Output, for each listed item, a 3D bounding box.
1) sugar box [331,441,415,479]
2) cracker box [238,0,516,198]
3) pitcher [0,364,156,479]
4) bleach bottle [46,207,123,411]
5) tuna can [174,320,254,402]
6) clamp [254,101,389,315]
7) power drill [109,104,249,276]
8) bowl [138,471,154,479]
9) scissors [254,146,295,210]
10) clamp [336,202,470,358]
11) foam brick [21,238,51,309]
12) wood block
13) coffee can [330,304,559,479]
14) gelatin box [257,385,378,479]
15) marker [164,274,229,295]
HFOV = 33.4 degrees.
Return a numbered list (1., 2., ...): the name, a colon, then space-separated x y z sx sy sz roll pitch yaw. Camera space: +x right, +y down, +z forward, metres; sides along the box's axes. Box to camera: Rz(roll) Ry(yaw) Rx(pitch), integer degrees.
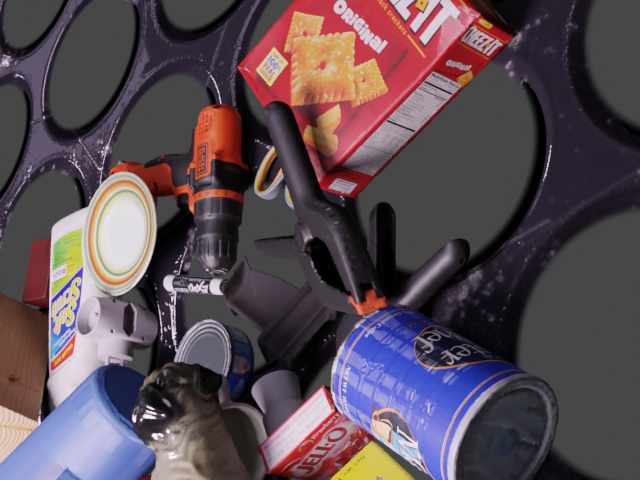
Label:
1. sugar box: 0.059 0.223 0.740 0.093 0.048 0.176 -42 35 -11
2. cracker box: 0.043 -0.170 0.962 0.214 0.072 0.164 -45 59 24
3. pitcher: -0.257 0.245 1.075 0.243 0.144 0.149 -47 45 18
4. bleach bottle: -0.262 0.095 1.198 0.103 0.068 0.251 -21 62 40
5. tuna can: -0.104 0.123 1.042 0.086 0.033 0.086 -20 60 39
6. clamp: -0.006 0.001 0.928 0.210 0.036 0.165 56 149 37
7. power drill: -0.152 -0.037 1.144 0.188 0.057 0.184 -16 64 40
8. bowl: -0.173 0.291 0.986 0.162 0.055 0.162 -175 90 -67
9. scissors: 0.004 -0.113 1.042 0.202 0.016 0.096 -53 46 17
10. clamp: 0.063 0.057 0.892 0.120 0.039 0.171 15 91 59
11. foam brick: -0.317 0.041 1.284 0.053 0.051 0.078 -9 68 43
12. wood block: -0.368 0.157 1.208 0.090 0.090 0.206 -53 22 18
13. coffee can: 0.090 0.120 0.792 0.140 0.102 0.103 28 95 48
14. gelatin box: 0.004 0.164 0.884 0.089 0.073 0.030 -47 46 22
15. marker: -0.118 0.047 1.100 0.121 0.020 0.020 1 75 46
